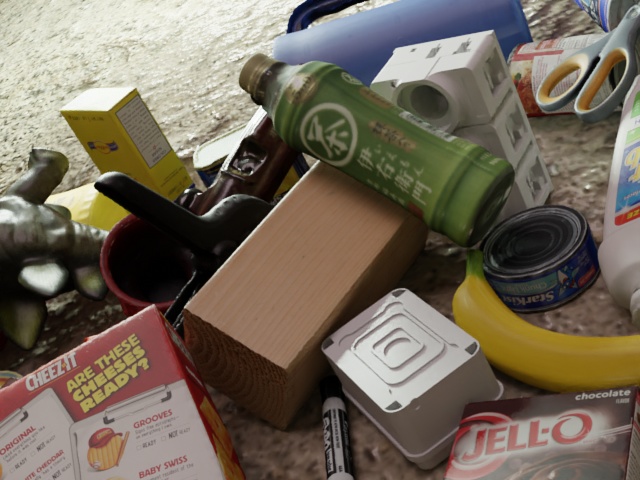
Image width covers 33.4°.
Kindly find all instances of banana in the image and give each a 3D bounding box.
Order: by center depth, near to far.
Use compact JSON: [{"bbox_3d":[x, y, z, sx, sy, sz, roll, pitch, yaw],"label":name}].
[{"bbox_3d":[0.149,0.063,0.689,0.198,0.037,0.069,26,97,48],"label":"banana"}]

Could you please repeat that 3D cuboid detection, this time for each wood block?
[{"bbox_3d":[-0.005,0.028,0.811,0.091,0.090,0.205,28,56,18],"label":"wood block"}]

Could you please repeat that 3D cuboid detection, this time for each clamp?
[{"bbox_3d":[-0.086,0.027,0.836,0.036,0.164,0.209,6,8,43],"label":"clamp"}]

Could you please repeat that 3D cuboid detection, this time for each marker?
[{"bbox_3d":[0.011,0.135,0.733,0.020,0.020,0.121,-23,30,10],"label":"marker"}]

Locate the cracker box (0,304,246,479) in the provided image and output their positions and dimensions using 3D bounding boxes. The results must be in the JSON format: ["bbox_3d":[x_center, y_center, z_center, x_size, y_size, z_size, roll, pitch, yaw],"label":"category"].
[{"bbox_3d":[-0.132,0.171,0.684,0.164,0.072,0.214,-29,50,-2],"label":"cracker box"}]

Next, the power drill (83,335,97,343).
[{"bbox_3d":[-0.177,0.152,0.832,0.185,0.057,0.187,-12,37,21],"label":"power drill"}]

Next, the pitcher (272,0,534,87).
[{"bbox_3d":[0.081,-0.183,1.048,0.243,0.149,0.145,-18,21,13],"label":"pitcher"}]

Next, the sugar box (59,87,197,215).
[{"bbox_3d":[-0.173,-0.065,1.040,0.094,0.176,0.048,8,44,48],"label":"sugar box"}]

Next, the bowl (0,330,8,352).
[{"bbox_3d":[-0.371,0.094,1.061,0.162,0.055,0.162,-5,36,3],"label":"bowl"}]

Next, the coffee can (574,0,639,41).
[{"bbox_3d":[0.292,-0.234,0.977,0.103,0.102,0.140,-24,30,8],"label":"coffee can"}]

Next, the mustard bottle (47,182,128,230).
[{"bbox_3d":[-0.306,-0.012,1.193,0.192,0.058,0.096,-13,38,27],"label":"mustard bottle"}]

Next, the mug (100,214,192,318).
[{"bbox_3d":[-0.122,0.029,0.904,0.117,0.081,0.093,-9,64,-6],"label":"mug"}]

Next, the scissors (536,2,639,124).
[{"bbox_3d":[0.241,-0.172,0.875,0.096,0.016,0.201,-5,49,49],"label":"scissors"}]

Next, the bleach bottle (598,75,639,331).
[{"bbox_3d":[0.252,-0.034,0.744,0.103,0.068,0.250,-14,35,33],"label":"bleach bottle"}]

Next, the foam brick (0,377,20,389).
[{"bbox_3d":[-0.253,0.160,0.886,0.051,0.053,0.078,0,40,40],"label":"foam brick"}]

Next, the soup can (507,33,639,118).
[{"bbox_3d":[0.223,-0.143,0.932,0.102,0.068,0.068,1,41,41],"label":"soup can"}]

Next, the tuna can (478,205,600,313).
[{"bbox_3d":[0.160,0.012,0.780,0.086,0.033,0.086,-22,30,13],"label":"tuna can"}]

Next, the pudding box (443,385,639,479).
[{"bbox_3d":[0.129,0.132,0.615,0.114,0.039,0.090,-10,34,30],"label":"pudding box"}]

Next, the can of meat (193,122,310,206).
[{"bbox_3d":[-0.062,-0.065,1.039,0.102,0.084,0.057,-25,30,7],"label":"can of meat"}]
